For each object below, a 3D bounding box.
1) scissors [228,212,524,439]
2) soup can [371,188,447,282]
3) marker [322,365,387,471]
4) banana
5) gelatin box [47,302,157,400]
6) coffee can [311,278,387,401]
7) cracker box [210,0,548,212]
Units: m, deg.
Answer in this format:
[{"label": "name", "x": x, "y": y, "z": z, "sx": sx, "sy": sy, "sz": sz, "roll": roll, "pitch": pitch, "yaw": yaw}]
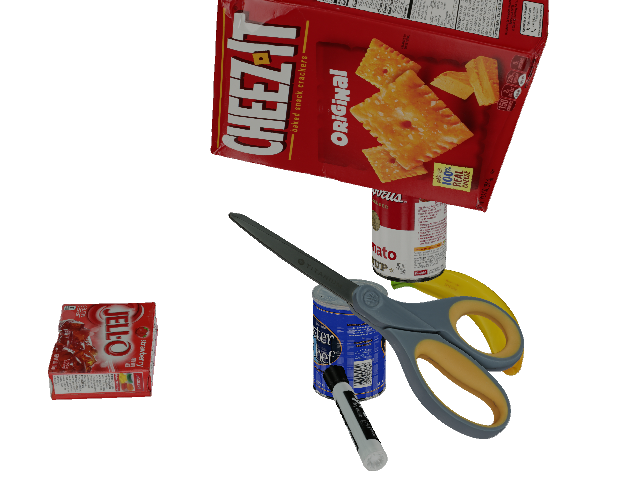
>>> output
[{"label": "scissors", "x": 0.045, "y": 0.032, "z": 0.641, "sx": 0.096, "sy": 0.202, "sz": 0.016, "roll": -39, "pitch": -8, "yaw": -36}, {"label": "soup can", "x": 0.079, "y": -0.022, "z": 0.944, "sx": 0.068, "sy": 0.102, "sz": 0.068, "roll": -1, "pitch": 23, "yaw": 0}, {"label": "marker", "x": 0.025, "y": 0.135, "z": 0.838, "sx": 0.020, "sy": 0.020, "sz": 0.121, "roll": 0, "pitch": 27, "yaw": -17}, {"label": "banana", "x": 0.159, "y": 0.076, "z": 1.120, "sx": 0.069, "sy": 0.037, "sz": 0.198, "roll": -38, "pitch": 40, "yaw": -14}, {"label": "gelatin box", "x": -0.162, "y": 0.081, "z": 0.804, "sx": 0.073, "sy": 0.030, "sz": 0.089, "roll": -1, "pitch": 31, "yaw": -4}, {"label": "coffee can", "x": 0.040, "y": 0.135, "z": 1.460, "sx": 0.103, "sy": 0.140, "sz": 0.103, "roll": 0, "pitch": 18, "yaw": 0}, {"label": "cracker box", "x": 0.034, "y": -0.112, "z": 0.749, "sx": 0.213, "sy": 0.072, "sz": 0.164, "roll": 12, "pitch": -37, "yaw": 1}]
